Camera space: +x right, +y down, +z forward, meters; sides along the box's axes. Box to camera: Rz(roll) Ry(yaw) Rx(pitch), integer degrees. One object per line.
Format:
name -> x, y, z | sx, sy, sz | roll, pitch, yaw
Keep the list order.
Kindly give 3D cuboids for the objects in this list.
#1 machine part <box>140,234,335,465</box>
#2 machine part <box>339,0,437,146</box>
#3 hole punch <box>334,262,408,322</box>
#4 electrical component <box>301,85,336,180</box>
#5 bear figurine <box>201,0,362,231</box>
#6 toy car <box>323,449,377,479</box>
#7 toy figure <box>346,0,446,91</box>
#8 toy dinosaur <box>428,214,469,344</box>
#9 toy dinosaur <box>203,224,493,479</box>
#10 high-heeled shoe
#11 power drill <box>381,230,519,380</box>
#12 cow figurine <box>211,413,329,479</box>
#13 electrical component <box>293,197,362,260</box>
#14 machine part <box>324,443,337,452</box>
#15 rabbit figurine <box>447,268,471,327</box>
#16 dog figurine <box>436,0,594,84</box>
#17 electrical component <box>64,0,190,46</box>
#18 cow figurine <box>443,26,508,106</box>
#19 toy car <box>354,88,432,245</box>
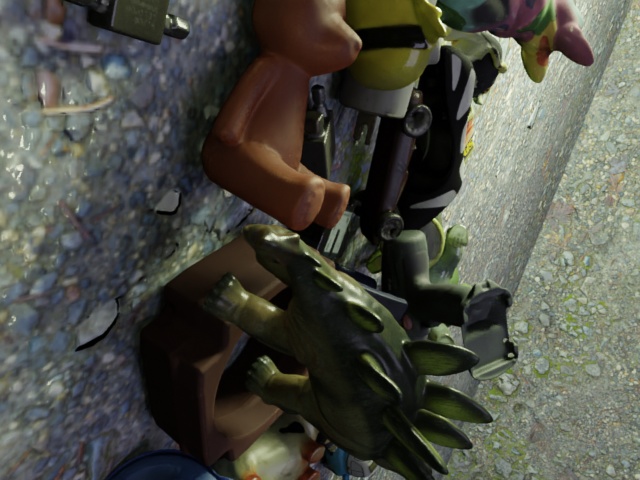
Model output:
machine part -> -0.076, 0.101, 0.544 | 0.201, 0.087, 0.200 | -38, 143, -44
machine part -> 0.074, -0.217, 0.553 | 0.079, 0.079, 0.243 | -20, 130, -54
hole punch -> 0.035, 0.097, 0.682 | 0.142, 0.092, 0.115 | 22, 89, -31
electrical component -> -0.011, -0.094, 0.547 | 0.102, 0.045, 0.078 | 82, 13, -51
bear figurine -> -0.012, -0.120, 0.432 | 0.195, 0.132, 0.120 | -63, 165, 7
toy car -> 0.069, 0.398, 1.032 | 0.109, 0.103, 0.161 | -48, 150, -32
toy figure -> 0.051, -0.223, 0.471 | 0.082, 0.089, 0.180 | -69, 142, -67
toy dinosaur -> 0.184, 0.080, 0.964 | 0.192, 0.131, 0.404 | 129, -23, -84
toy dinosaur -> 0.035, 0.132, 0.457 | 0.105, 0.199, 0.470 | -51, 148, -20
high-heeled shoe -> 0.136, -0.122, 0.705 | 0.145, 0.086, 0.248 | 29, 86, -55
power drill -> 0.153, 0.106, 0.690 | 0.086, 0.207, 0.231 | -13, 103, -19
cow figurine -> -0.055, 0.261, 0.700 | 0.195, 0.127, 0.085 | -14, 125, -40
electrical component -> -0.001, -0.002, 0.631 | 0.075, 0.048, 0.119 | 2, 111, -60
machine part -> 0.004, 0.315, 0.914 | 0.084, 0.039, 0.138 | -62, 146, -25
rabbit figurine -> 0.256, 0.117, 1.126 | 0.170, 0.121, 0.159 | -49, 156, -58
dog figurine -> 0.225, -0.265, 0.633 | 0.219, 0.108, 0.191 | 45, 65, -19
electrical component -> -0.113, -0.157, 0.330 | 0.094, 0.021, 0.063 | -9, 119, -58
cow figurine -> 0.225, -0.245, 0.780 | 0.068, 0.098, 0.167 | -70, 159, 1
toy car -> 0.088, -0.091, 0.667 | 0.053, 0.089, 0.202 | -3, 118, -25
